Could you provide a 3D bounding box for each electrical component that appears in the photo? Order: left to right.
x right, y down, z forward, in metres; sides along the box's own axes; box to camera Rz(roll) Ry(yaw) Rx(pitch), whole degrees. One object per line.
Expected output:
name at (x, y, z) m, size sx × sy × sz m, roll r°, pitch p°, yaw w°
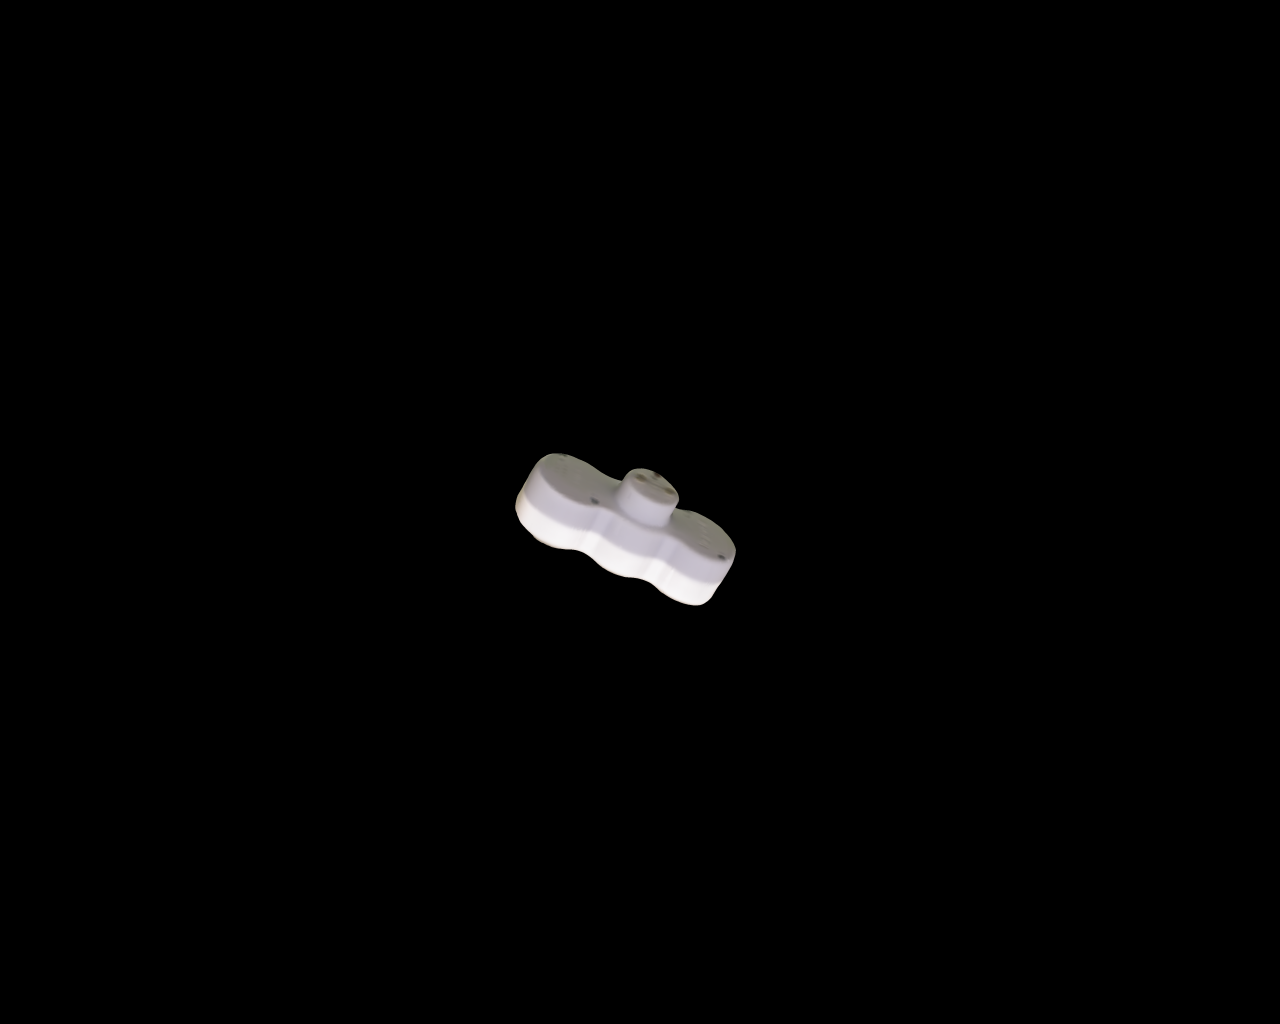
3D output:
electrical component at (0.001, -0.003, 0.650) m, size 0.138 × 0.073 × 0.052 m, roll 25°, pitch 27°, yaw -14°
